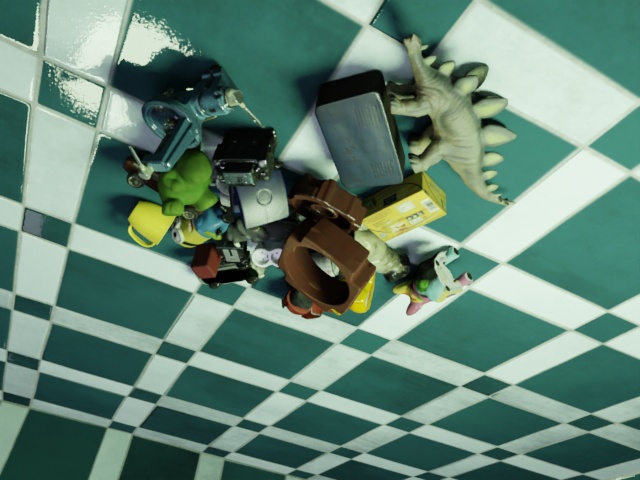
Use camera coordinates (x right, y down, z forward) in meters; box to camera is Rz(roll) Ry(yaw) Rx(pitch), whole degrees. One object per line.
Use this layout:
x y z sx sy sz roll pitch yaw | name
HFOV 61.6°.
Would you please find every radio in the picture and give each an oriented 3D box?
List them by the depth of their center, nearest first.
0.081 -0.204 1.045 0.131 0.073 0.229 -7 138 18 | radio

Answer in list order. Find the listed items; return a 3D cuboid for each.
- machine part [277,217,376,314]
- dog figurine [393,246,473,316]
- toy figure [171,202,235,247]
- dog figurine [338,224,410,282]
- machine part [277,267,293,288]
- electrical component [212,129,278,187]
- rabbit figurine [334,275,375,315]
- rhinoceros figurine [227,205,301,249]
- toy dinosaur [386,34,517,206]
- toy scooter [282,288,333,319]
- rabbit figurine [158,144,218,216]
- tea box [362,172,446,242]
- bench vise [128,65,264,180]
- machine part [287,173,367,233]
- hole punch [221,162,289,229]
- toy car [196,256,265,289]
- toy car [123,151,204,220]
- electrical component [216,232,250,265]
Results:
0.013 0.057 1.213 0.201 0.087 0.201 38 144 9 | machine part
0.262 0.120 1.347 0.191 0.108 0.219 -19 164 -47 | dog figurine
-0.284 -0.033 1.311 0.180 0.082 0.089 -20 134 27 | toy figure
0.148 0.022 1.304 0.190 0.121 0.172 4 149 -17 | dog figurine
-0.072 0.093 1.459 0.084 0.039 0.138 -3 147 26 | machine part
-0.150 -0.165 1.082 0.115 0.134 0.058 -1 138 9 | electrical component
0.055 0.127 1.441 0.173 0.122 0.162 12 153 9 | rabbit figurine
-0.133 -0.029 1.300 0.190 0.073 0.112 -3 154 6 | rhinoceros figurine
0.256 -0.197 1.001 0.199 0.105 0.470 -15 140 21 | toy dinosaur
-0.041 0.184 1.527 0.184 0.075 0.135 16 156 -36 | toy scooter
-0.265 -0.142 1.111 0.121 0.159 0.170 -6 169 -30 | rabbit figurine
0.183 -0.072 1.190 0.170 0.068 0.098 -24 131 35 | tea box
-0.248 -0.206 0.982 0.224 0.240 0.128 8 148 25 | bench vise
0.015 -0.077 1.174 0.179 0.056 0.179 23 165 7 | machine part
-0.129 -0.094 1.137 0.142 0.092 0.115 -17 134 -20 | hole punch
-0.247 0.085 1.469 0.202 0.056 0.073 -9 132 17 | toy car
-0.340 -0.124 1.201 0.202 0.089 0.053 36 134 -28 | toy car
-0.225 0.011 1.380 0.075 0.048 0.119 4 143 4 | electrical component
